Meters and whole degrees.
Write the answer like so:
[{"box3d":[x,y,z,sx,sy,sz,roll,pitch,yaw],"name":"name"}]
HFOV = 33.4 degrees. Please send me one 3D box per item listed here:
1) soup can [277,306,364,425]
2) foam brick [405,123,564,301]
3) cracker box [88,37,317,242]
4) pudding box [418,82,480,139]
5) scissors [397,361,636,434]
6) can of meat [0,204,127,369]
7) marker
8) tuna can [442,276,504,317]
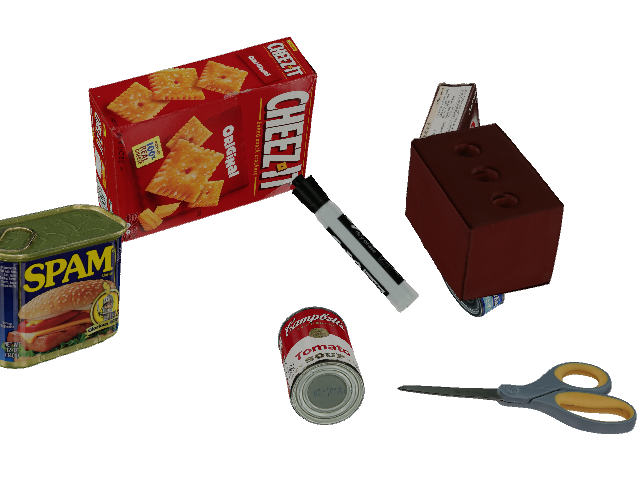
[{"box3d":[-0.001,0.114,0.974,0.068,0.068,0.102,0,24,-8],"name":"soup can"},{"box3d":[0.083,-0.015,0.557,0.053,0.051,0.078,-12,42,-16],"name":"foam brick"},{"box3d":[-0.116,-0.098,1.067,0.213,0.072,0.164,-18,-36,-21],"name":"cracker box"},{"box3d":[0.114,-0.072,0.945,0.039,0.113,0.090,4,-44,18],"name":"pudding box"},{"box3d":[0.173,0.125,0.931,0.202,0.016,0.096,12,29,8],"name":"scissors"},{"box3d":[-0.182,0.030,0.717,0.058,0.084,0.101,25,29,38],"name":"can of meat"},{"box3d":[0.023,0.000,0.757,0.020,0.121,0.020,-42,-3,-2],"name":"marker"},{"box3d":[0.179,0.048,1.272,0.033,0.086,0.086,-32,8,-14],"name":"tuna can"}]
